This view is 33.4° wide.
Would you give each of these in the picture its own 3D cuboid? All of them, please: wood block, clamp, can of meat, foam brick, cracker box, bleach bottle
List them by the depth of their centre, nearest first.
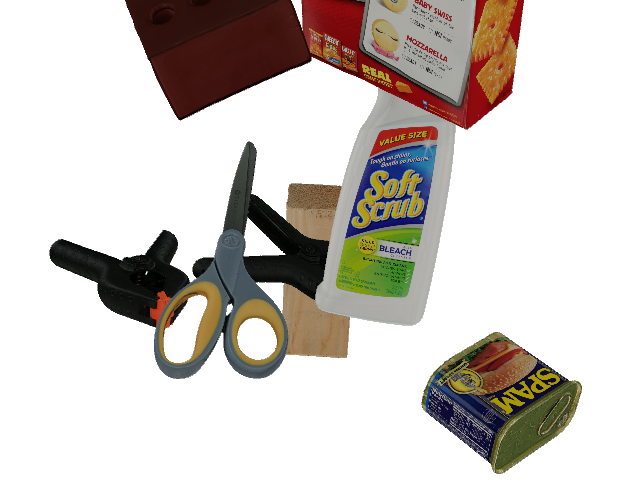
[{"bbox_3d":[-0.053,-0.109,0.546,0.078,0.053,0.051,-25,-32,1],"label":"foam brick"},{"bbox_3d":[0.066,-0.208,0.766,0.164,0.214,0.072,30,52,29],"label":"cracker box"},{"bbox_3d":[0.145,0.128,0.864,0.101,0.057,0.084,-24,44,-35],"label":"can of meat"},{"bbox_3d":[0.061,-0.057,0.927,0.102,0.251,0.068,10,16,8],"label":"bleach bottle"},{"bbox_3d":[-0.156,0.029,0.951,0.120,0.039,0.172,-16,31,-30],"label":"clamp"},{"bbox_3d":[-0.022,0.027,1.121,0.210,0.036,0.164,23,35,11],"label":"clamp"},{"bbox_3d":[-0.003,0.039,1.387,0.090,0.206,0.091,3,23,-1],"label":"wood block"}]

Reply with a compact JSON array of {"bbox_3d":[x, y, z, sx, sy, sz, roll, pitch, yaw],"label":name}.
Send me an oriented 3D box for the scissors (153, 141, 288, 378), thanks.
[{"bbox_3d":[-0.047,0.016,0.737,0.096,0.201,0.016,20,-35,9],"label":"scissors"}]
